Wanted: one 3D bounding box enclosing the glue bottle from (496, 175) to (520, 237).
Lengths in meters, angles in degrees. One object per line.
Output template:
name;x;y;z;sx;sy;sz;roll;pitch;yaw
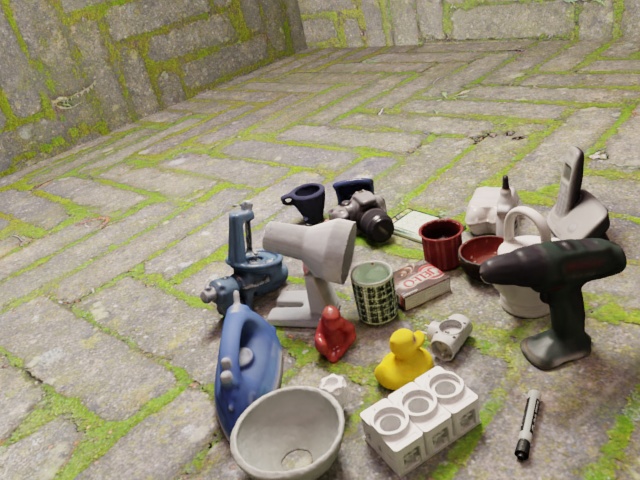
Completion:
glue bottle;0.380;-0.052;1.167;0.037;0.173;0.078;5;33;30

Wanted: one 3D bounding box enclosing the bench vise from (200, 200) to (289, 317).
bench vise;-0.155;0.044;1.168;0.121;0.220;0.208;2;32;25

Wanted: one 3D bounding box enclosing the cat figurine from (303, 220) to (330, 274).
cat figurine;0.012;0.005;1.276;0.128;0.118;0.067;-14;29;-2

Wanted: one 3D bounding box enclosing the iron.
iron;-0.135;0.204;0.953;0.118;0.142;0.258;-11;29;5

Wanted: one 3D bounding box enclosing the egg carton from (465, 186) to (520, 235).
egg carton;0.392;-0.069;1.303;0.107;0.069;0.150;3;32;26

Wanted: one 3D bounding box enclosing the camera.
camera;0.105;-0.051;1.355;0.143;0.101;0.136;-20;29;-12

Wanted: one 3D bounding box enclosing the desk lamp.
desk lamp;-0.019;0.058;1.091;0.202;0.214;0.118;-2;30;19

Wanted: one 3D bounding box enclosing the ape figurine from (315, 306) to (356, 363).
ape figurine;0.023;0.159;1.021;0.078;0.092;0.076;-15;29;-3

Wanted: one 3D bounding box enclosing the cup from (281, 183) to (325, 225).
cup;-0.037;-0.086;1.483;0.117;0.095;0.091;-10;29;5

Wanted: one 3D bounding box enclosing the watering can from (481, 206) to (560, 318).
watering can;0.358;0.035;0.998;0.100;0.194;0.173;12;38;38

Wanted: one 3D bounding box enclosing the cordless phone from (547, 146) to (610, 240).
cordless phone;0.522;-0.086;1.157;0.094;0.185;0.147;-13;29;0

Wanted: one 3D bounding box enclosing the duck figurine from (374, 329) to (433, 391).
duck figurine;0.133;0.187;0.932;0.105;0.086;0.077;-25;31;-20

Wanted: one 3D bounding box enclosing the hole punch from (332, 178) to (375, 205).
hole punch;0.089;-0.137;1.526;0.108;0.091;0.101;-8;29;10

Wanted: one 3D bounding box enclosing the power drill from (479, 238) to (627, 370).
power drill;0.357;0.091;0.882;0.230;0.209;0.075;-18;29;-8

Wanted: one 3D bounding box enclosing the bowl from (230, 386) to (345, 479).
bowl;-0.040;0.294;0.823;0.167;0.075;0.167;-10;29;6
